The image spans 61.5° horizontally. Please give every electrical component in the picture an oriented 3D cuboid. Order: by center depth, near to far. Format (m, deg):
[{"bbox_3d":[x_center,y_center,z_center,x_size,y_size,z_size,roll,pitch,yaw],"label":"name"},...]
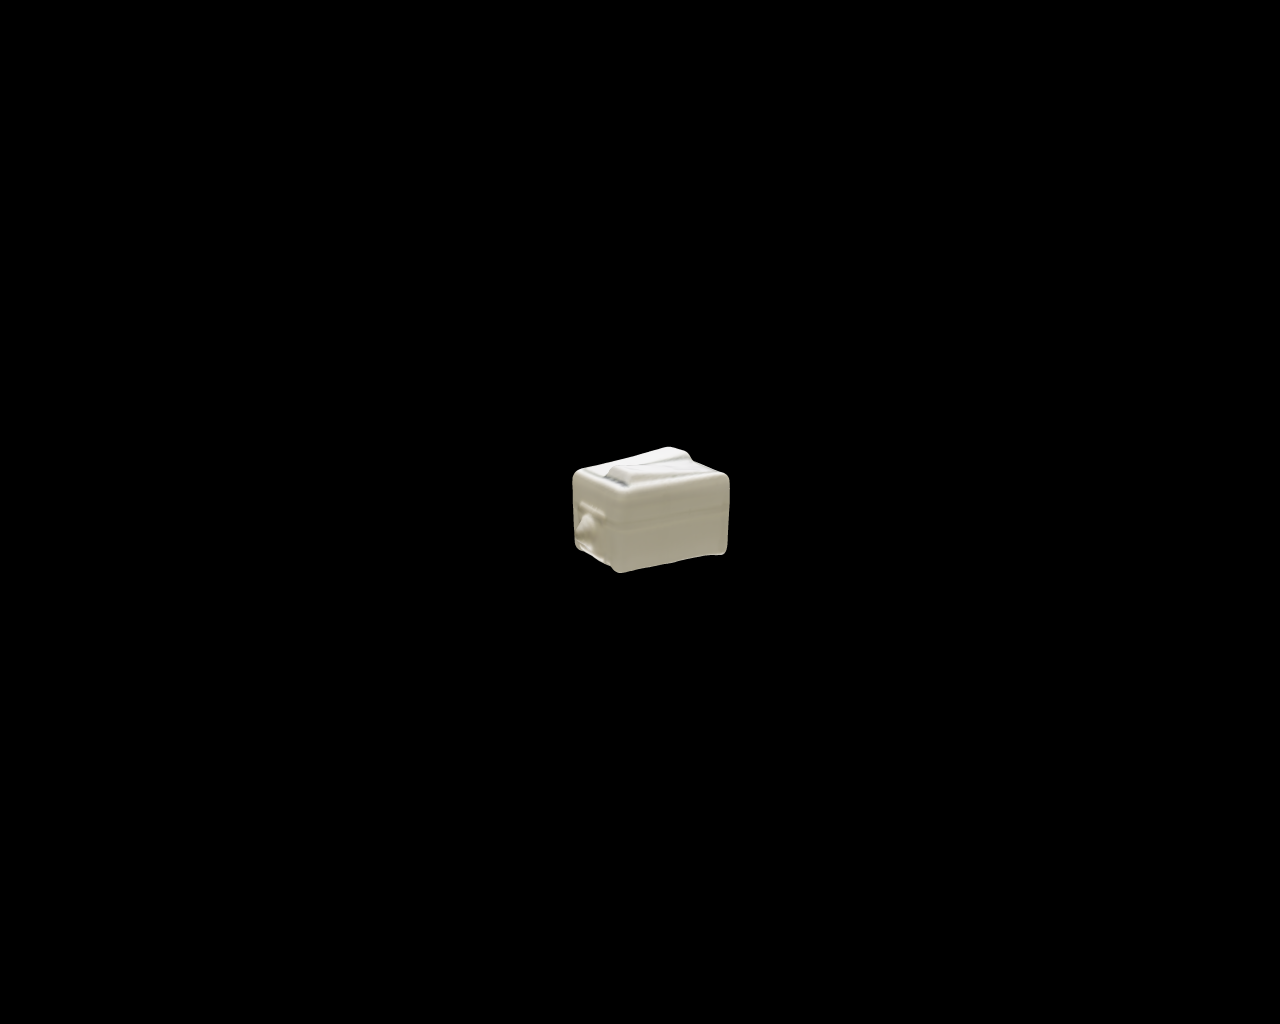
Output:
[{"bbox_3d":[0.001,-0.003,0.650,0.096,0.061,0.062,-9,19,-29],"label":"electrical component"}]
